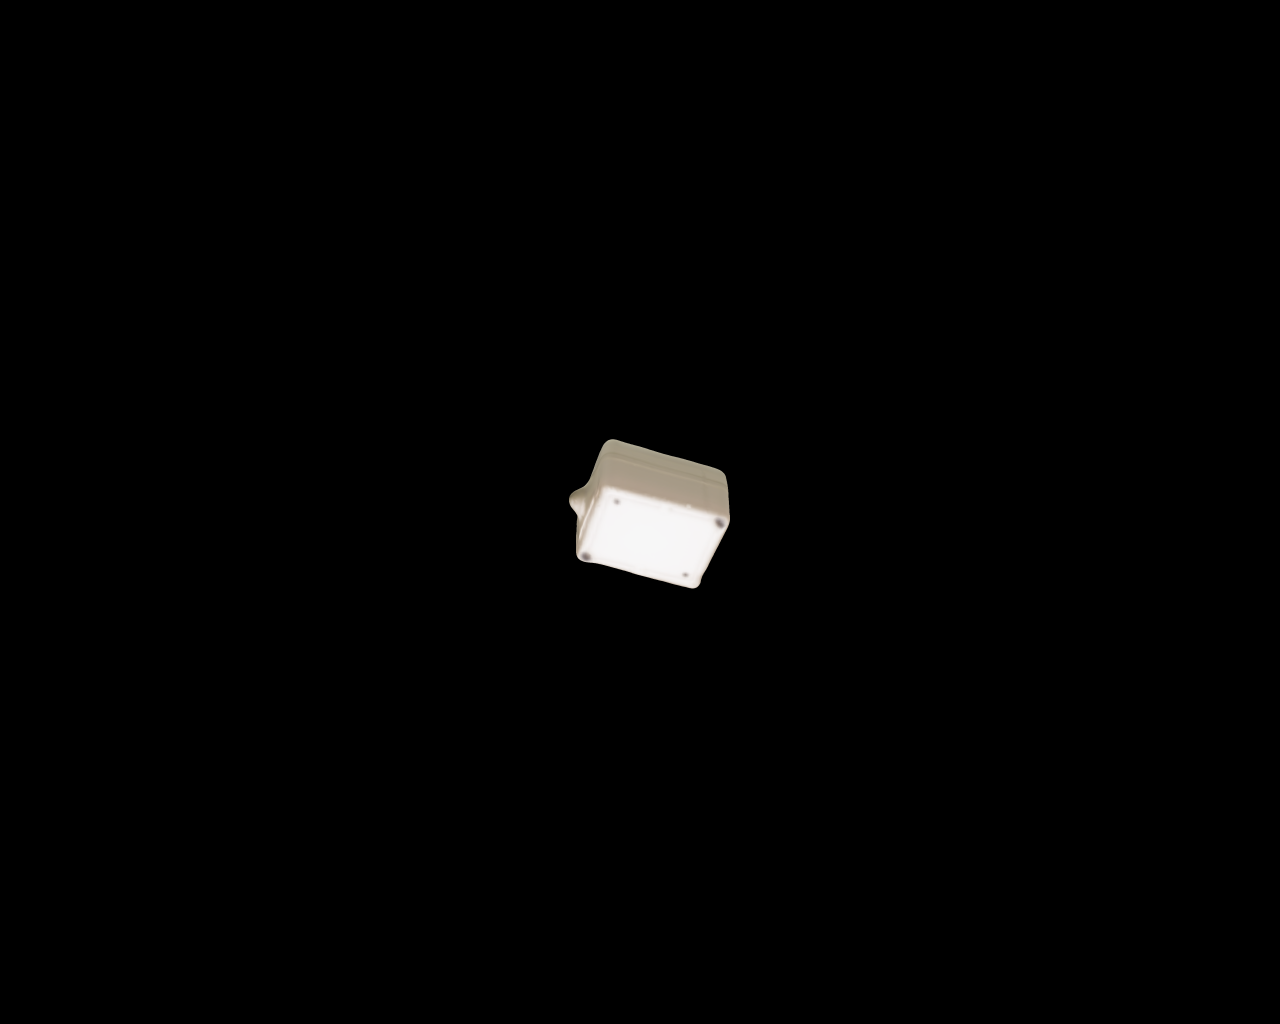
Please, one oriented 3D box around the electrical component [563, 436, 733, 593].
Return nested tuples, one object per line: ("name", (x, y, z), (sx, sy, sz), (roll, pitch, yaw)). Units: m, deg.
("electrical component", (0.001, -0.003, 0.650), (0.096, 0.061, 0.061), (15, 36, -11))
